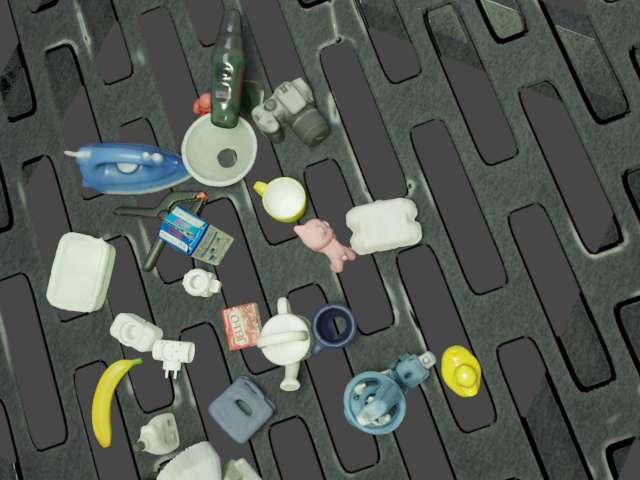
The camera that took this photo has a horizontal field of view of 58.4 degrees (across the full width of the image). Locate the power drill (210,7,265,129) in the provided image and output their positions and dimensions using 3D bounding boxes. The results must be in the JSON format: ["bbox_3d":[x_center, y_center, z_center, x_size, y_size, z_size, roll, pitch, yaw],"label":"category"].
[{"bbox_3d":[-0.177,-0.334,1.206,0.075,0.208,0.230,5,82,7],"label":"power drill"}]

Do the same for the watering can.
[{"bbox_3d":[-0.063,0.202,1.122,0.101,0.194,0.173,-30,79,1],"label":"watering can"}]

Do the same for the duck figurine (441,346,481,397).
[{"bbox_3d":[0.282,0.261,1.131,0.077,0.086,0.104,-19,80,3],"label":"duck figurine"}]

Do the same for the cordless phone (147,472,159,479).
[{"bbox_3d":[-0.314,0.514,1.106,0.147,0.185,0.094,-9,80,5],"label":"cordless phone"}]

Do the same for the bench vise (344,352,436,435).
[{"bbox_3d":[0.122,0.278,1.077,0.121,0.220,0.207,33,86,10],"label":"bench vise"}]

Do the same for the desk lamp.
[{"bbox_3d":[-0.189,0.480,1.084,0.118,0.213,0.203,-45,80,-2],"label":"desk lamp"}]

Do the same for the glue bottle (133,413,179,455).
[{"bbox_3d":[-0.328,0.393,1.132,0.037,0.173,0.078,-14,80,4],"label":"glue bottle"}]

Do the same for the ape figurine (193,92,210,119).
[{"bbox_3d":[-0.243,-0.298,1.267,0.077,0.092,0.076,35,87,10],"label":"ape figurine"}]

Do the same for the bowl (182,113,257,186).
[{"bbox_3d":[-0.212,-0.192,1.257,0.167,0.075,0.167,-1,81,6],"label":"bowl"}]

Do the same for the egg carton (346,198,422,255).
[{"bbox_3d":[0.133,-0.030,1.199,0.150,0.069,0.107,-12,80,4],"label":"egg carton"}]

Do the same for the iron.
[{"bbox_3d":[-0.408,-0.170,1.240,0.258,0.141,0.119,0,81,6],"label":"iron"}]

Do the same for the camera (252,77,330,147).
[{"bbox_3d":[-0.056,-0.263,1.238,0.143,0.101,0.136,-39,79,-1],"label":"camera"}]

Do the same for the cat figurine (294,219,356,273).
[{"bbox_3d":[0.011,0.004,1.182,0.127,0.118,0.067,42,88,10],"label":"cat figurine"}]

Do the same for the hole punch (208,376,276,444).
[{"bbox_3d":[-0.158,0.342,1.163,0.108,0.091,0.101,42,88,10],"label":"hole punch"}]

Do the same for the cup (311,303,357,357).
[{"bbox_3d":[0.025,0.186,1.165,0.091,0.095,0.118,34,87,10],"label":"cup"}]
